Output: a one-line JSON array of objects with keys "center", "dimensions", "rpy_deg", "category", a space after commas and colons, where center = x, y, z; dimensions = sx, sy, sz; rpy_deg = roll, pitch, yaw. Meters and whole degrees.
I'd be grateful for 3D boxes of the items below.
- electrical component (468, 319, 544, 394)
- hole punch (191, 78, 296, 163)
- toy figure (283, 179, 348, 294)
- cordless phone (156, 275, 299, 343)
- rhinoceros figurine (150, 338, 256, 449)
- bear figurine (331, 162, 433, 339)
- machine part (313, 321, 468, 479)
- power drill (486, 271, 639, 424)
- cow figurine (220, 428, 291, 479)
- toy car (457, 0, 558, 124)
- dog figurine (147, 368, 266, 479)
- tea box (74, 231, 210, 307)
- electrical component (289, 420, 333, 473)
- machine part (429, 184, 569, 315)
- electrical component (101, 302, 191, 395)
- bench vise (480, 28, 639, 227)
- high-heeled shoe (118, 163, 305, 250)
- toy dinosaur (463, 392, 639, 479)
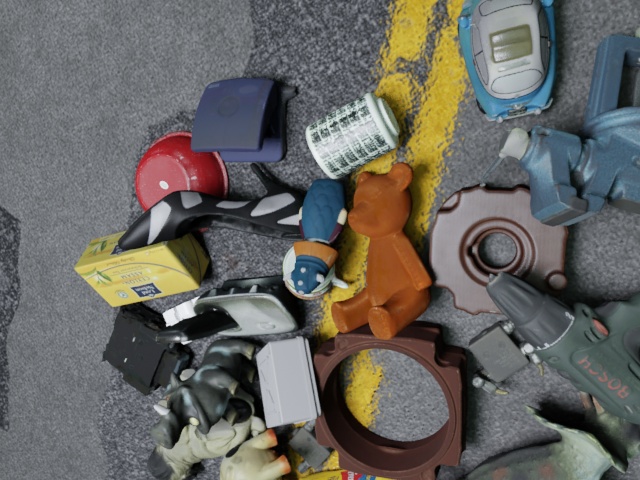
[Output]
[{"center": [0.236, 0.150, 0.689], "dimensions": [0.102, 0.045, 0.078], "rpy_deg": [-34, 88, 21], "category": "electrical component"}, {"center": [-0.112, -0.166, 0.742], "dimensions": [0.142, 0.092, 0.115], "rpy_deg": [3, 96, 23], "category": "hole punch"}, {"center": [-0.001, -0.002, 0.696], "dimensions": [0.064, 0.057, 0.154], "rpy_deg": [-6, 69, 54], "category": "toy figure"}, {"center": [-0.123, 0.106, 0.736], "dimensions": [0.147, 0.184, 0.088], "rpy_deg": [-6, 92, 20], "category": "cordless phone"}, {"center": [-0.163, 0.210, 0.765], "dimensions": [0.112, 0.190, 0.073], "rpy_deg": [16, 127, 14], "category": "rhinoceros figurine"}, {"center": [0.073, 0.010, 0.681], "dimensions": [0.120, 0.132, 0.195], "rpy_deg": [1, 109, 54], "category": "bear figurine"}, {"center": [0.095, 0.214, 0.729], "dimensions": [0.202, 0.087, 0.200], "rpy_deg": [2, 100, 21], "category": "machine part"}, {"center": [0.326, 0.069, 0.586], "dimensions": [0.207, 0.086, 0.232], "rpy_deg": [-41, 90, -6], "category": "power drill"}, {"center": [-0.111, 0.372, 0.800], "dimensions": [0.194, 0.127, 0.086], "rpy_deg": [95, 153, -45], "category": "cow figurine"}, {"center": [0.212, -0.218, 0.610], "dimensions": [0.109, 0.103, 0.161], "rpy_deg": [-6, 94, 21], "category": "toy car"}, {"center": [-0.180, 0.322, 0.848], "dimensions": [0.173, 0.121, 0.190], "rpy_deg": [22, 119, 18], "category": "dog figurine"}, {"center": [-0.268, 0.036, 0.817], "dimensions": [0.170, 0.068, 0.098], "rpy_deg": [-15, 129, 21], "category": "tea box"}, {"center": [-0.015, 0.310, 0.816], "dimensions": [0.063, 0.021, 0.094], "rpy_deg": [40, 110, 10], "category": "electrical component"}, {"center": [0.220, 0.013, 0.668], "dimensions": [0.180, 0.056, 0.179], "rpy_deg": [3, 98, 20], "category": "machine part"}, {"center": [-0.277, 0.178, 0.870], "dimensions": [0.134, 0.058, 0.114], "rpy_deg": [28, 109, 14], "category": "electrical component"}, {"center": [0.307, -0.124, 0.570], "dimensions": [0.224, 0.128, 0.240], "rpy_deg": [13, 78, 11], "category": "bench vise"}, {"center": [-0.131, -0.009, 0.729], "dimensions": [0.249, 0.086, 0.145], "rpy_deg": [-32, 77, -15], "category": "high-heeled shoe"}, {"center": [0.256, 0.330, 0.679], "dimensions": [0.405, 0.131, 0.192], "rpy_deg": [-45, 67, 26], "category": "toy dinosaur"}]
